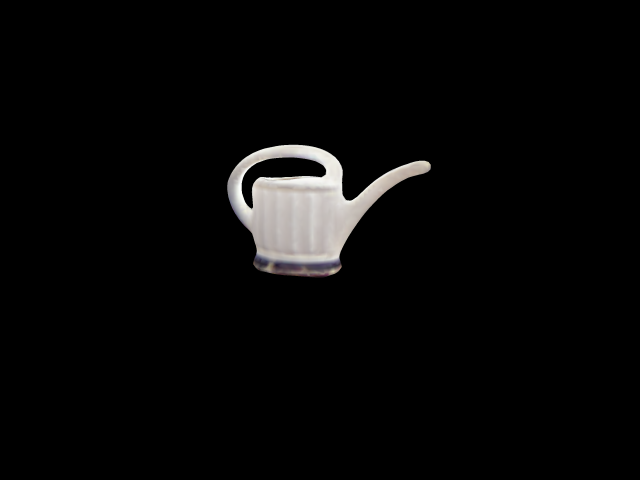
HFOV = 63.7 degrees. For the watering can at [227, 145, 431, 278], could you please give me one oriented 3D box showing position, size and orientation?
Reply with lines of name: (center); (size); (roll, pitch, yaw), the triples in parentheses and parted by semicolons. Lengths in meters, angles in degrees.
watering can: (0.003, -0.043, 0.850); (0.348, 0.222, 0.105); (5, 13, 19)
